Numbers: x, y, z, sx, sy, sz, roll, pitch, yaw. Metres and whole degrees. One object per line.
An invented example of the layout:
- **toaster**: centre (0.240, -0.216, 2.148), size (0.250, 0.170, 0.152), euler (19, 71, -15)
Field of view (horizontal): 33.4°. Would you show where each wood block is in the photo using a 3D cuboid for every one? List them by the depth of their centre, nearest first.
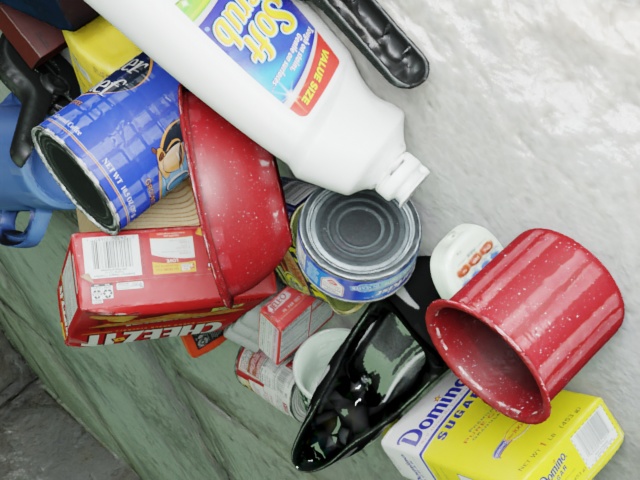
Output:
- **wood block**: centre (-0.167, -0.028, 1.007), size (0.206, 0.090, 0.091), euler (144, 118, -64)

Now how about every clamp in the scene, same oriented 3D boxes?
- **clamp**: centre (-0.002, -0.153, 0.598), size (0.172, 0.039, 0.120), euler (35, 149, 42)
- **clamp**: centre (-0.273, -0.141, 1.053), size (0.036, 0.164, 0.210), euler (-45, 70, 26)

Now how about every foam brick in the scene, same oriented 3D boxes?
- **foam brick**: centre (-0.275, -0.212, 1.018), size (0.078, 0.053, 0.051), euler (54, 158, -12)

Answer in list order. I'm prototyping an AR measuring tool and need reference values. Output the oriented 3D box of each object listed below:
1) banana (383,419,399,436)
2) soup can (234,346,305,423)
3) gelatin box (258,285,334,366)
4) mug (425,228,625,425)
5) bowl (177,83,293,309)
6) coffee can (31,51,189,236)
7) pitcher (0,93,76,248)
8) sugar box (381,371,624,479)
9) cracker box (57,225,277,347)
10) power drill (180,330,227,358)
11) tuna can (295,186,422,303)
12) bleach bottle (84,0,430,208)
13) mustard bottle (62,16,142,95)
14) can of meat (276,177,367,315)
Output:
- **banana**: centre (0.115, 0.211, 0.985), size (0.198, 0.037, 0.069), euler (22, 145, 50)
- **soup can**: centre (-0.034, 0.144, 1.123), size (0.102, 0.068, 0.068), euler (24, 148, 47)
- **gelatin box**: centre (-0.021, 0.065, 0.955), size (0.030, 0.073, 0.089), euler (42, 158, 17)
- **mug**: centre (0.125, 0.054, 0.636), size (0.093, 0.081, 0.117), euler (36, 155, 32)
- **bowl**: centre (-0.055, -0.036, 0.745), size (0.162, 0.055, 0.162), euler (176, 82, -90)
- **coffee can**: centre (-0.138, -0.086, 0.838), size (0.103, 0.140, 0.103), euler (41, 158, 21)
- **pitcher**: centre (-0.321, -0.081, 1.208), size (0.243, 0.144, 0.149), euler (8, 135, 58)
- **sugar box**: centre (0.125, 0.145, 0.774), size (0.048, 0.093, 0.176), euler (57, 157, -18)
- **cracker box**: centre (-0.144, 0.044, 0.957), size (0.214, 0.164, 0.072), euler (140, 123, -69)
- **power drill**: centre (-0.176, 0.030, 1.200), size (0.188, 0.057, 0.184), euler (47, 163, 40)
- **tuna can**: centre (0.026, -0.002, 0.731), size (0.086, 0.086, 0.034), euler (42, 157, 18)
- **bleach bottle**: centre (-0.032, -0.116, 0.662), size (0.251, 0.102, 0.068), euler (40, 150, 7)
- **mustard bottle**: centre (-0.187, -0.133, 0.966), size (0.096, 0.058, 0.192), euler (52, 161, 19)
- **can of meat**: centre (-0.006, 0.001, 0.842), size (0.084, 0.057, 0.102), euler (20, 144, 57)
